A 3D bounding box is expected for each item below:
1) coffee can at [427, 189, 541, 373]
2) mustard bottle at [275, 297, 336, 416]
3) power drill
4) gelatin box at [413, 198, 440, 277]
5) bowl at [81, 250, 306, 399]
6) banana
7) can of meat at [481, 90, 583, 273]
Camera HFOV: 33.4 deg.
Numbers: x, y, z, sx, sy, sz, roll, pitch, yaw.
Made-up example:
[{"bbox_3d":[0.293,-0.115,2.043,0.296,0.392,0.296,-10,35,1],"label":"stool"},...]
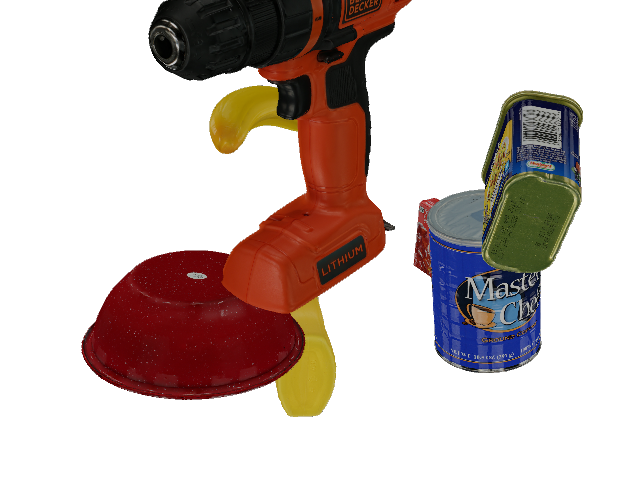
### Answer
[{"bbox_3d":[0.154,0.037,0.994,0.103,0.140,0.103,-5,28,2],"label":"coffee can"},{"bbox_3d":[-0.025,0.089,1.096,0.058,0.096,0.191,-2,27,-7],"label":"mustard bottle"},{"bbox_3d":[-0.014,-0.059,0.558,0.057,0.188,0.184,24,36,32],"label":"power drill"},{"bbox_3d":[0.145,0.004,1.255,0.030,0.089,0.073,-15,33,-31],"label":"gelatin box"},{"bbox_3d":[-0.090,0.050,0.765,0.162,0.055,0.162,2,23,-1],"label":"bowl"},{"bbox_3d":[-0.053,-0.112,0.965,0.070,0.037,0.197,36,24,19],"label":"banana"},{"bbox_3d":[0.147,-0.038,0.748,0.057,0.084,0.102,10,-41,1],"label":"can of meat"}]
